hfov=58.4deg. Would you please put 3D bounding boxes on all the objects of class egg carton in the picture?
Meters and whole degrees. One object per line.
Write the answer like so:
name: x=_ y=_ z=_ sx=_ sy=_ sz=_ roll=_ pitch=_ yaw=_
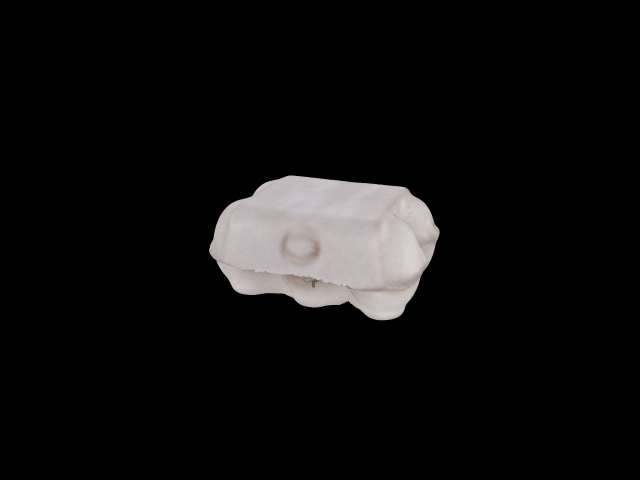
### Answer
egg carton: x=0.004 y=0.001 z=0.400 sx=0.150 sy=0.069 sz=0.107 roll=8 pitch=24 yaw=18
